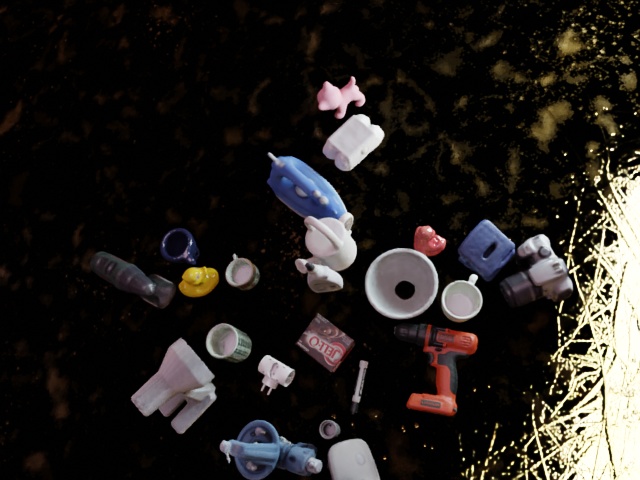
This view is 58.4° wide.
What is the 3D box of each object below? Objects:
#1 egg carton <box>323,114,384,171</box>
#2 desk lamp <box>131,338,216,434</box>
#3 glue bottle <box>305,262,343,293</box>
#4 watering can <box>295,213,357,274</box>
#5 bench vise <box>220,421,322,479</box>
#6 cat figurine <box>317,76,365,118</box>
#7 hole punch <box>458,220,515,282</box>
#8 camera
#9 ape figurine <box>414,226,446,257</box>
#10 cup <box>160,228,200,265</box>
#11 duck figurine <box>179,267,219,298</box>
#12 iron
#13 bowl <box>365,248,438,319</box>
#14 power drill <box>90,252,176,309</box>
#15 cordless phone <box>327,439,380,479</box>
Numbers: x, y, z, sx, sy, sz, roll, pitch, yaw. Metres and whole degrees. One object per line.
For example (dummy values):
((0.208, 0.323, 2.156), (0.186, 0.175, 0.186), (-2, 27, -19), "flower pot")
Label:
((0.087, -0.252, 1.486), (0.150, 0.069, 0.107), (-44, 65, -2), "egg carton")
((-0.321, 0.337, 1.310), (0.117, 0.214, 0.203), (40, 86, 25), "desk lamp")
((-0.002, 0.082, 1.332), (0.078, 0.173, 0.037), (-7, 68, 14), "glue bottle")
((0.014, 0.006, 1.344), (0.100, 0.194, 0.173), (14, 75, 21), "watering can")
((-0.105, 0.439, 1.205), (0.207, 0.220, 0.121), (-10, 68, 13), "bench vise")
((0.047, -0.385, 1.521), (0.128, 0.118, 0.067), (-35, 64, 2), "cat figurine")
((0.376, 0.023, 1.287), (0.101, 0.091, 0.109), (39, 85, 25), "hole punch")
((0.455, 0.076, 1.238), (0.136, 0.101, 0.143), (-25, 65, 6), "camera")
((0.249, -0.004, 1.334), (0.076, 0.092, 0.077), (-33, 65, 3), "ape figurine")
((-0.348, 0.033, 1.496), (0.092, 0.095, 0.117), (-47, 65, -4), "cup")
((-0.322, 0.101, 1.469), (0.104, 0.086, 0.077), (-25, 65, 7), "duck figurine")
((-0.031, -0.127, 1.435), (0.257, 0.142, 0.119), (39, 85, 25), "iron")
((0.191, 0.108, 1.319), (0.167, 0.075, 0.167), (-5, 69, 15), "bowl")
((-0.456, 0.105, 1.439), (0.229, 0.209, 0.076), (22, 78, 23), "power drill")
((0.058, 0.483, 1.160), (0.094, 0.185, 0.147), (-25, 65, 7), "cordless phone")
